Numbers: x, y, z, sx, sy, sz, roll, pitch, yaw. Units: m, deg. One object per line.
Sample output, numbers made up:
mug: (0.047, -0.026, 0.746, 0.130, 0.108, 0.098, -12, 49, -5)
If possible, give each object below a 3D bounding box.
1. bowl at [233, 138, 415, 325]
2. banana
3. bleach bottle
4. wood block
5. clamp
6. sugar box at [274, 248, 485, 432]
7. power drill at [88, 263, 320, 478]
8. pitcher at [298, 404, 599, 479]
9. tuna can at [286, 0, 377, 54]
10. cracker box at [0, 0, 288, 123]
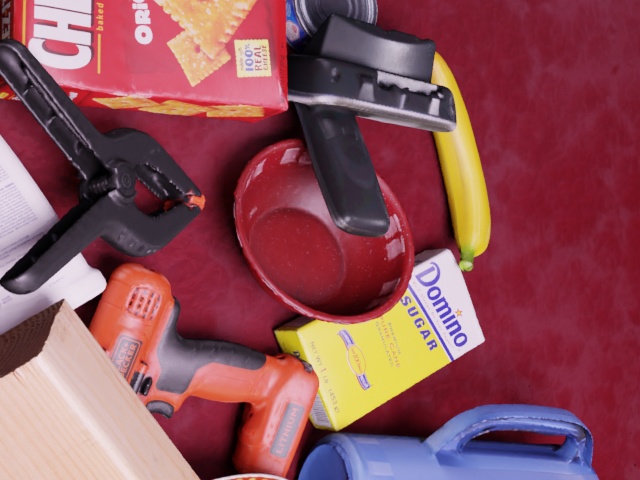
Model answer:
bowl: (-0.006, 0.001, 0.854, 0.161, 0.055, 0.162, 14, 59, -24)
banana: (0.124, -0.070, 0.953, 0.037, 0.069, 0.198, -12, 85, 10)
bleach bottle: (-0.250, -0.051, 0.722, 0.102, 0.068, 0.251, -33, 101, -33)
wood block: (-0.147, 0.154, 0.683, 0.091, 0.090, 0.206, -30, 108, 7)
clamp: (-0.151, -0.029, 0.739, 0.209, 0.036, 0.164, 25, 59, -57)
sugar box: (0.055, 0.081, 0.907, 0.176, 0.048, 0.093, -26, 100, -29)
power drill: (-0.104, 0.129, 0.793, 0.187, 0.057, 0.184, 24, 87, -31)
pitcher: (0.110, 0.215, 0.880, 0.242, 0.145, 0.149, 12, 66, -27)
tuna can: (0.006, -0.196, 0.905, 0.086, 0.034, 0.086, 3, 85, -31)
cracker box: (-0.130, -0.181, 0.799, 0.213, 0.072, 0.164, 2, 84, -31)
